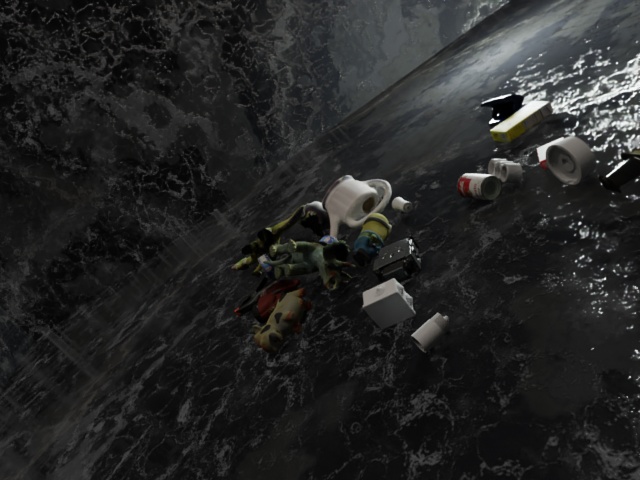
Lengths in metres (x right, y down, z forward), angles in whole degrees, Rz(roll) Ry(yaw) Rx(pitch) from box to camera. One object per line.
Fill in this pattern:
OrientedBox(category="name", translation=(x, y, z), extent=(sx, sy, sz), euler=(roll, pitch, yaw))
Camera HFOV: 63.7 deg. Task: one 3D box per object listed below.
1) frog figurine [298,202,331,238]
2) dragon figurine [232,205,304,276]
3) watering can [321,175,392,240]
OrientedBox(category="frog figurine", translation=(0.006, -0.096, 1.903), extent=(0.138, 0.120, 0.162), euler=(13, 31, 21))
OrientedBox(category="dragon figurine", translation=(-0.191, -0.006, 1.969), extent=(0.408, 0.121, 0.246), euler=(-43, 11, 11))
OrientedBox(category="watering can", translation=(0.085, -0.097, 1.752), extent=(0.350, 0.102, 0.227), euler=(-43, 44, -12))
